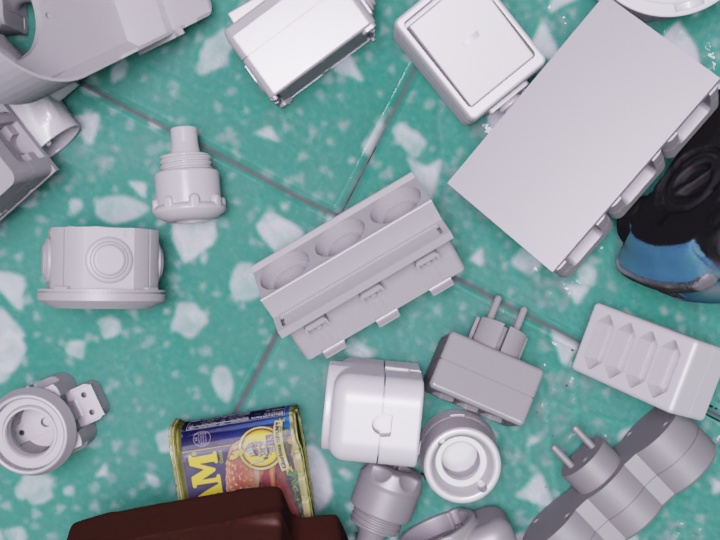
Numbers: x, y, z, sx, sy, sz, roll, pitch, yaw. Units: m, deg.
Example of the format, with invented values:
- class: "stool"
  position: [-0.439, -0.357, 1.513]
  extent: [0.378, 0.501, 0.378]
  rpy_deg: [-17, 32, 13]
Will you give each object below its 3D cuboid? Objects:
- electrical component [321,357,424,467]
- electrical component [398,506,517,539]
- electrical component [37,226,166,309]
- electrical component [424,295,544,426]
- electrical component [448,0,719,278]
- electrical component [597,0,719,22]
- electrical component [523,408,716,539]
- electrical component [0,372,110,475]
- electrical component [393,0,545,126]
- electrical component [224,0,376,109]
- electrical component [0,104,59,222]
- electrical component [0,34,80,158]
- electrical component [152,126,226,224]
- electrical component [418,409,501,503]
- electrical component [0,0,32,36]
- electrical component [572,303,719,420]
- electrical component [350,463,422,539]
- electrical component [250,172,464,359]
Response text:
- class: "electrical component"
  position: [0.007, 0.088, 0.686]
  extent: [0.059, 0.095, 0.053]
  rpy_deg: [5, 94, 0]
- class: "electrical component"
  position: [0.061, 0.198, 0.714]
  extent: [0.095, 0.053, 0.059]
  rpy_deg: [-23, 93, 2]
- class: "electrical component"
  position: [-0.165, -0.001, 0.691]
  extent: [0.080, 0.080, 0.051]
  rpy_deg: [1, 89, 1]
- class: "electrical component"
  position: [0.086, 0.055, 0.709]
  extent: [0.066, 0.047, 0.076]
  rpy_deg: [24, 80, -1]
- class: "electrical component"
  position: [0.142, -0.080, 0.680]
  extent: [0.089, 0.062, 0.150]
  rpy_deg: [42, 98, 18]
- class: "electrical component"
  position: [0.189, -0.210, 0.683]
  extent: [0.108, 0.060, 0.108]
  rpy_deg: [0, 94, 1]
- class: "electrical component"
  position: [0.159, 0.135, 0.709]
  extent: [0.138, 0.052, 0.073]
  rpy_deg: [-44, 92, 3]
- class: "electrical component"
  position: [-0.211, 0.102, 0.709]
  extent: [0.078, 0.057, 0.058]
  rpy_deg: [-24, 93, 2]
- class: "electrical component"
  position: [0.073, -0.138, 0.688]
  extent: [0.062, 0.061, 0.096]
  rpy_deg: [-39, 93, 3]
- class: "electrical component"
  position: [-0.034, -0.157, 0.688]
  extent: [0.096, 0.061, 0.061]
  rpy_deg: [-36, 92, 3]
- class: "electrical component"
  position: [-0.300, -0.045, 0.676]
  extent: [0.186, 0.060, 0.105]
  rpy_deg: [-37, 93, 17]
- class: "electrical component"
  position: [-0.211, -0.122, 0.701]
  extent: [0.079, 0.043, 0.077]
  rpy_deg: [-40, 92, 2]
- class: "electrical component"
  position: [-0.113, -0.062, 0.704]
  extent: [0.048, 0.048, 0.062]
  rpy_deg: [-5, 87, 1]
- class: "electrical component"
  position: [0.066, 0.124, 0.712]
  extent: [0.055, 0.047, 0.055]
  rpy_deg: [0, 94, 1]
- class: "electrical component"
  position: [-0.243, -0.199, 0.693]
  extent: [0.056, 0.050, 0.089]
  rpy_deg: [-2, 94, 1]
- class: "electrical component"
  position: [0.198, 0.062, 0.699]
  extent: [0.076, 0.083, 0.047]
  rpy_deg: [17, 95, -39]
- class: "electrical component"
  position: [0.014, 0.159, 0.717]
  extent: [0.043, 0.043, 0.062]
  rpy_deg: [20, 95, -1]
- class: "electrical component"
  position: [0.000, 0.000, 0.693]
  extent: [0.121, 0.078, 0.063]
  rpy_deg: [-30, 122, 2]
